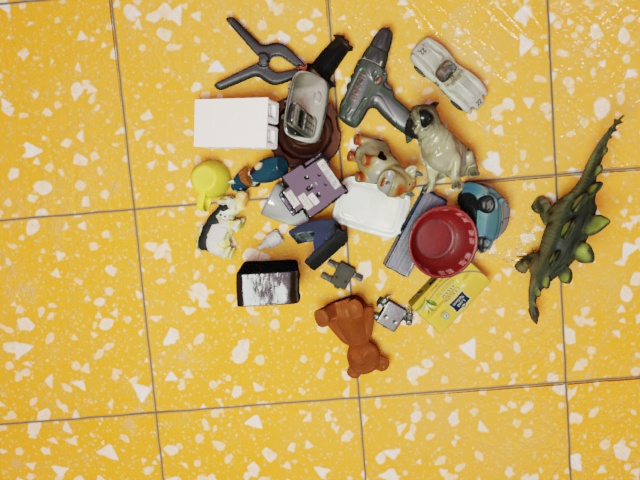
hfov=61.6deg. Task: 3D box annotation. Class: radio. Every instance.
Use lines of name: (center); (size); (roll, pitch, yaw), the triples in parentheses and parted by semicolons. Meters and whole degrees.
radio: (-0.110, 0.090, 1.177); (0.131, 0.229, 0.073); (-2, 95, -4)

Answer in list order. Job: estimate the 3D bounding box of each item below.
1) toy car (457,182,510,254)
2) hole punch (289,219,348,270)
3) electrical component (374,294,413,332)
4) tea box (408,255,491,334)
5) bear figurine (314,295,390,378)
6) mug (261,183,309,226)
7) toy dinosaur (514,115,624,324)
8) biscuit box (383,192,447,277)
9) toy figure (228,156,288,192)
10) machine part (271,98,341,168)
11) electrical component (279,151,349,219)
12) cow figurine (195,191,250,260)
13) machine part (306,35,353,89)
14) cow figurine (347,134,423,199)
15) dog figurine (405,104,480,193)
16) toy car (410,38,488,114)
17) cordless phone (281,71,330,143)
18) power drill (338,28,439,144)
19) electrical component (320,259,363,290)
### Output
toy car: (0.381, -0.055, 1.222); (0.103, 0.109, 0.161); (-9, 103, -16)
hole punch: (-0.003, -0.004, 1.220); (0.116, 0.142, 0.092); (-38, 72, -1)
electrical component: (0.170, 0.173, 1.268); (0.102, 0.045, 0.078); (37, 93, -2)
tea box: (0.299, 0.121, 1.251); (0.098, 0.068, 0.169); (41, 93, -2)
bear figurine: (0.078, 0.230, 1.236); (0.120, 0.132, 0.195); (-15, 89, 18)
mug: (-0.067, -0.083, 1.242); (0.107, 0.081, 0.109); (29, 84, -10)
toy dinosaur: (0.544, -0.036, 1.172); (0.105, 0.198, 0.471); (14, 96, -3)
biscuit box: (0.220, -0.017, 1.245); (0.063, 0.059, 0.202); (28, 95, -2)
toy figure: (-0.143, -0.148, 1.229); (0.155, 0.058, 0.064); (-14, 122, 33)
machine part: (-0.036, -0.248, 1.235); (0.179, 0.056, 0.179); (0, 94, 2)
electrical component: (-0.022, -0.113, 1.180); (0.134, 0.058, 0.115); (-33, 89, -2)
cow figurine: (-0.225, -0.044, 1.250); (0.098, 0.068, 0.167); (19, 94, 5)
machine part: (0.020, -0.399, 1.224); (0.084, 0.039, 0.139); (33, 91, -20)
cow figurine: (0.142, -0.155, 1.180); (0.127, 0.195, 0.085); (4, 125, -16)
dog figurine: (0.270, -0.218, 1.177); (0.121, 0.172, 0.190); (-8, 110, 31)
toy car: (0.292, -0.371, 1.220); (0.202, 0.056, 0.073); (42, 94, -2)
cordless phone: (-0.040, -0.284, 1.114); (0.089, 0.184, 0.146); (12, 94, 7)
power drill: (0.164, -0.333, 1.214); (0.207, 0.086, 0.232); (33, 96, -5)
electrical component: (0.053, 0.086, 1.275); (0.094, 0.021, 0.063); (26, 94, -2)
